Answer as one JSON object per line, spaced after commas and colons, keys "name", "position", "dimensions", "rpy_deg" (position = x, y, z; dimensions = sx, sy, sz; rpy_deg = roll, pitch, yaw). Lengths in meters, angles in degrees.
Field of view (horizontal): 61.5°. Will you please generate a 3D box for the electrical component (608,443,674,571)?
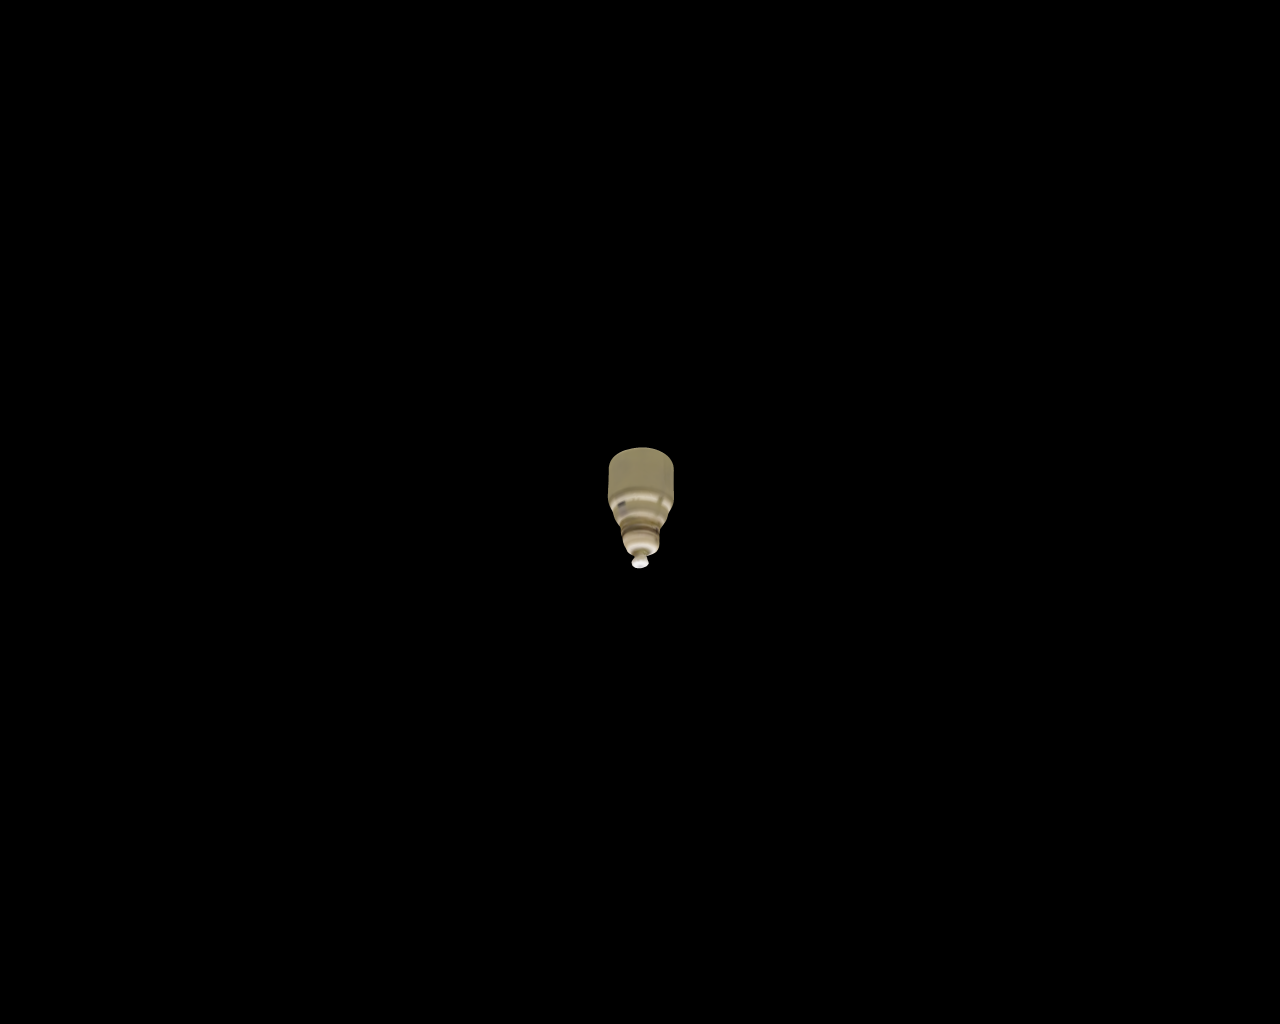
{"name": "electrical component", "position": [0.001, -0.003, 0.650], "dimensions": [0.040, 0.078, 0.040], "rpy_deg": [0, -26, 0]}
